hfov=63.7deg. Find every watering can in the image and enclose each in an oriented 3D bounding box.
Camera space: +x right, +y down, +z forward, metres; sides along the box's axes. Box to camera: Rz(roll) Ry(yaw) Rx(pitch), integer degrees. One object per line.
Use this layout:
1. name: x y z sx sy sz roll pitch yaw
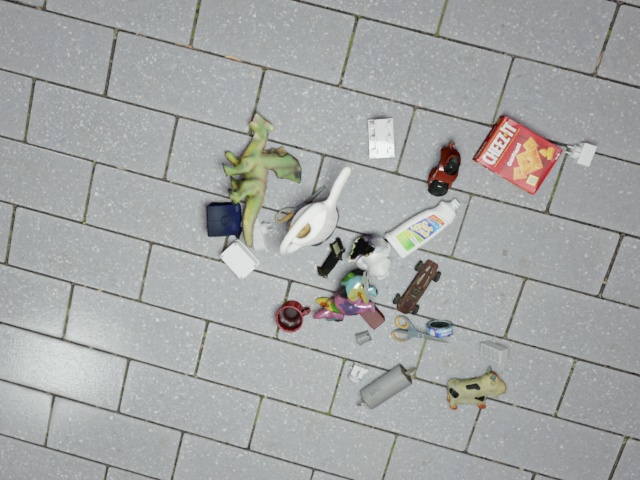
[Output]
1. watering can: 0.005 -0.081 1.609 0.105 0.224 0.345 44 101 13

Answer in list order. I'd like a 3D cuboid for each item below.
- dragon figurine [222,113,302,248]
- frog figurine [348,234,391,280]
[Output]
1. dragon figurine: -0.176 -0.200 1.659 0.243 0.122 0.409 -15 94 -2
2. frog figurine: 0.181 0.055 1.688 0.136 0.125 0.157 -40 131 23
